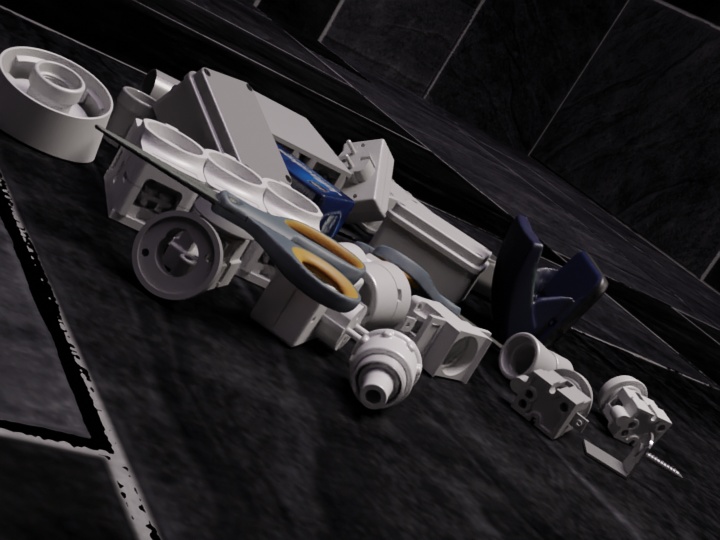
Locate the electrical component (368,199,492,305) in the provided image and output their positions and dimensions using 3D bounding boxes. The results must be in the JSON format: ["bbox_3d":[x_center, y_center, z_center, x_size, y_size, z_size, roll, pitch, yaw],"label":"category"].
[{"bbox_3d":[0.074,-0.020,1.114,0.113,0.057,0.078,34,14,9],"label":"electrical component"}]

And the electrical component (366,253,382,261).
[{"bbox_3d":[0.000,0.000,0.927,0.061,0.035,0.035,32,13,10],"label":"electrical component"}]

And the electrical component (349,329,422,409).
[{"bbox_3d":[0.013,0.069,0.693,0.048,0.048,0.062,32,20,-1],"label":"electrical component"}]

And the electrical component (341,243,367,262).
[{"bbox_3d":[-0.023,-0.002,0.870,0.040,0.040,0.078,36,14,17],"label":"electrical component"}]

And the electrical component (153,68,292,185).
[{"bbox_3d":[-0.115,-0.106,0.906,0.078,0.057,0.113,8,55,-59],"label":"electrical component"}]

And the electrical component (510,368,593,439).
[{"bbox_3d":[0.162,0.107,0.882,0.066,0.048,0.055,38,22,26],"label":"electrical component"}]

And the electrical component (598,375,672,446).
[{"bbox_3d":[0.250,0.130,0.993,0.066,0.048,0.055,25,22,-27],"label":"electrical component"}]

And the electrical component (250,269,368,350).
[{"bbox_3d":[-0.021,0.030,0.746,0.076,0.047,0.083,35,14,12],"label":"electrical component"}]

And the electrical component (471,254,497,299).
[{"bbox_3d":[0.121,-0.009,1.204,0.077,0.044,0.079,26,15,-24],"label":"electrical component"}]

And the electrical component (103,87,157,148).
[{"bbox_3d":[-0.196,-0.128,0.924,0.040,0.046,0.040,30,14,-8],"label":"electrical component"}]

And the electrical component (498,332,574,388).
[{"bbox_3d":[0.161,0.086,0.962,0.065,0.044,0.044,27,13,-39],"label":"electrical component"}]

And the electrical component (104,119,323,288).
[{"bbox_3d":[-0.108,-0.050,0.806,0.150,0.061,0.089,26,15,-24],"label":"electrical component"}]

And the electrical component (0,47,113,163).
[{"bbox_3d":[-0.241,-0.123,0.823,0.099,0.064,0.099,27,28,-16],"label":"electrical component"}]

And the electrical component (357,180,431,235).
[{"bbox_3d":[0.021,-0.075,1.210,0.100,0.048,0.100,16,21,-49],"label":"electrical component"}]

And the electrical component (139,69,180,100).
[{"bbox_3d":[-0.184,-0.169,1.104,0.081,0.043,0.043,24,16,-31],"label":"electrical component"}]

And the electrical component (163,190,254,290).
[{"bbox_3d":[-0.099,-0.021,0.734,0.048,0.055,0.066,35,14,11],"label":"electrical component"}]

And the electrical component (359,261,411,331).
[{"bbox_3d":[0.004,0.020,0.823,0.055,0.055,0.047,38,18,26],"label":"electrical component"}]

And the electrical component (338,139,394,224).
[{"bbox_3d":[-0.001,-0.104,1.127,0.047,0.083,0.075,-5,-35,20],"label":"electrical component"}]

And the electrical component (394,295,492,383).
[{"bbox_3d":[0.062,0.053,0.858,0.081,0.042,0.064,18,18,-47],"label":"electrical component"}]

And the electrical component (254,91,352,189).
[{"bbox_3d":[-0.092,-0.128,1.123,0.105,0.060,0.186,25,15,-27],"label":"electrical component"}]
